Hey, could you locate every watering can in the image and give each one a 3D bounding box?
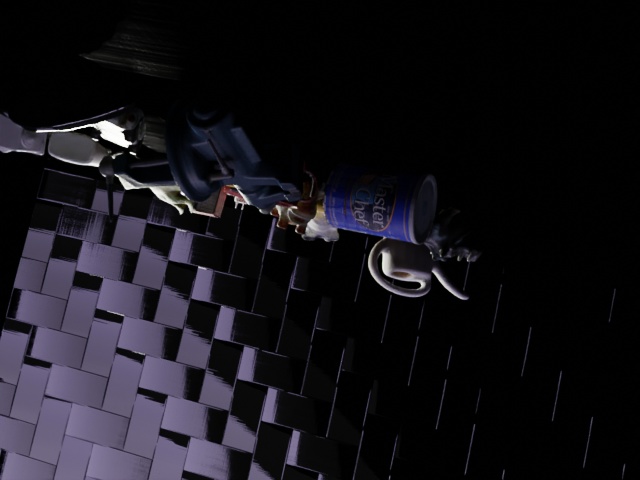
[{"bbox_3d":[0.291,0.060,1.504,0.346,0.228,0.103,12,159,-24],"label":"watering can"}]

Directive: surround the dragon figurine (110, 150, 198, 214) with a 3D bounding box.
[{"bbox_3d":[-0.439,-0.169,1.365,0.241,0.123,0.408,23,165,-29],"label":"dragon figurine"}]

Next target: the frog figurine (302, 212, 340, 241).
[{"bbox_3d":[0.005,-0.076,1.518,0.138,0.125,0.155,20,144,17],"label":"frog figurine"}]
